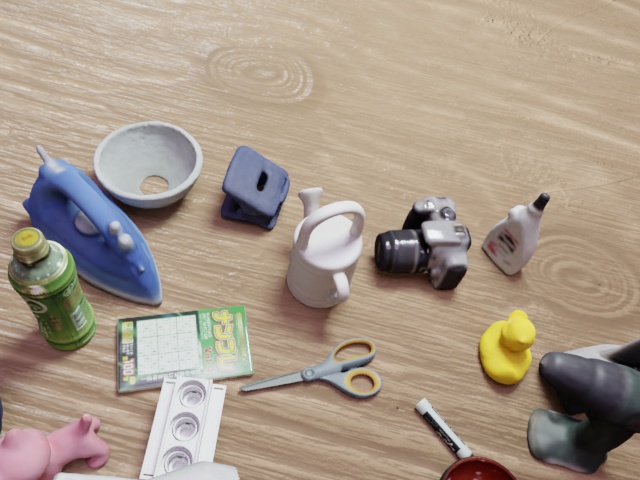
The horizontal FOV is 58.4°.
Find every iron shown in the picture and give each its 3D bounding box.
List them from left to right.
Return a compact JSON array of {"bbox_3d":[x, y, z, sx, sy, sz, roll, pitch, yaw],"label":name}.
[{"bbox_3d":[-0.316,-0.023,0.815,0.257,0.141,0.119,39,58,17],"label":"iron"}]

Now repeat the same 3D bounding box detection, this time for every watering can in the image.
[{"bbox_3d":[0.005,0.003,0.819,0.101,0.194,0.172,-31,65,-27],"label":"watering can"}]

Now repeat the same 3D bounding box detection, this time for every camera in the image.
[{"bbox_3d":[0.157,-0.002,0.906,0.137,0.101,0.143,-1,56,-10],"label":"camera"}]

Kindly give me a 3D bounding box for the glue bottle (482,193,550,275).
[{"bbox_3d":[0.316,-0.018,0.900,0.037,0.173,0.078,-29,64,-26],"label":"glue bottle"}]

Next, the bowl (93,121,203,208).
[{"bbox_3d":[-0.272,-0.108,0.924,0.167,0.075,0.167,5,55,-6],"label":"bowl"}]

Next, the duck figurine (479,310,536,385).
[{"bbox_3d":[0.279,0.151,0.829,0.077,0.086,0.104,18,54,3],"label":"duck figurine"}]

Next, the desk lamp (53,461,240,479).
[{"bbox_3d":[-0.183,0.290,0.575,0.203,0.213,0.118,8,54,-4],"label":"desk lamp"}]

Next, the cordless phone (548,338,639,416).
[{"bbox_3d":[0.406,0.161,0.782,0.148,0.185,0.094,-11,58,-16],"label":"cordless phone"}]

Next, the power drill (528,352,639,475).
[{"bbox_3d":[0.347,0.221,0.716,0.229,0.208,0.075,15,54,1],"label":"power drill"}]

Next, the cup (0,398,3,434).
[{"bbox_3d":[-0.408,0.199,0.673,0.091,0.095,0.118,16,54,2],"label":"cup"}]

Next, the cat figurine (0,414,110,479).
[{"bbox_3d":[-0.313,0.238,0.648,0.128,0.118,0.067,-26,63,-24],"label":"cat figurine"}]

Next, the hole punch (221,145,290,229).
[{"bbox_3d":[-0.102,-0.087,0.928,0.101,0.091,0.108,14,54,1],"label":"hole punch"}]
